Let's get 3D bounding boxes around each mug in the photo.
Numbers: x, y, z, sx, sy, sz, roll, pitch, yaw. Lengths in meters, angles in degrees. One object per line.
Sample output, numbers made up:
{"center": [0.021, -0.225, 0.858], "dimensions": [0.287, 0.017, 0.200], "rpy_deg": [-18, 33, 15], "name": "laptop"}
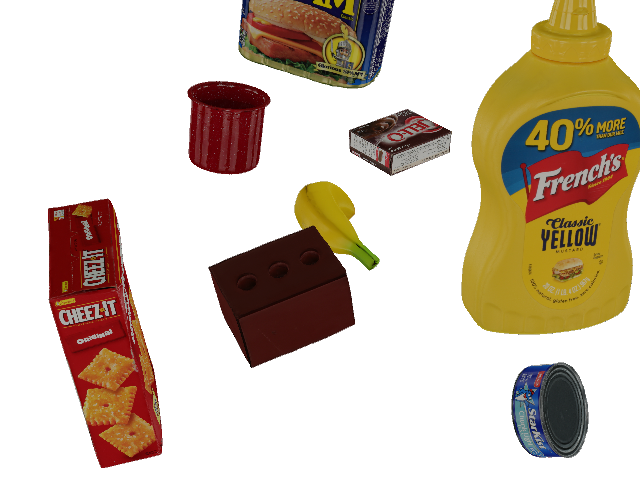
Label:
{"center": [-0.104, -0.132, 1.219], "dimensions": [0.093, 0.081, 0.117], "rpy_deg": [13, 27, 10], "name": "mug"}

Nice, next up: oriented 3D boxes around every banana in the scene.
{"center": [0.007, -0.020, 0.912], "dimensions": [0.037, 0.069, 0.198], "rpy_deg": [-41, 13, 8], "name": "banana"}

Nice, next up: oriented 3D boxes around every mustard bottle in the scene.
{"center": [0.131, -0.043, 0.587], "dimensions": [0.096, 0.192, 0.058], "rpy_deg": [-5, 27, -9], "name": "mustard bottle"}

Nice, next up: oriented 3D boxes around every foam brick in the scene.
{"center": [-0.024, 0.036, 0.692], "dimensions": [0.078, 0.051, 0.053], "rpy_deg": [-22, 44, -12], "name": "foam brick"}

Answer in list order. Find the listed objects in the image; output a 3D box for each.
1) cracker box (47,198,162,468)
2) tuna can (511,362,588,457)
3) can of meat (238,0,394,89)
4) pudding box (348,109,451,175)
{"center": [-0.214, 0.091, 1.063], "dimensions": [0.072, 0.214, 0.164], "rpy_deg": [-11, 34, -8], "name": "cracker box"}
{"center": [0.210, 0.155, 0.977], "dimensions": [0.034, 0.086, 0.085], "rpy_deg": [-10, -7, 40], "name": "tuna can"}
{"center": [-0.002, -0.154, 0.693], "dimensions": [0.102, 0.084, 0.057], "rpy_deg": [20, 41, 12], "name": "can of meat"}
{"center": [0.109, -0.135, 1.458], "dimensions": [0.113, 0.039, 0.090], "rpy_deg": [-25, 39, -30], "name": "pudding box"}
